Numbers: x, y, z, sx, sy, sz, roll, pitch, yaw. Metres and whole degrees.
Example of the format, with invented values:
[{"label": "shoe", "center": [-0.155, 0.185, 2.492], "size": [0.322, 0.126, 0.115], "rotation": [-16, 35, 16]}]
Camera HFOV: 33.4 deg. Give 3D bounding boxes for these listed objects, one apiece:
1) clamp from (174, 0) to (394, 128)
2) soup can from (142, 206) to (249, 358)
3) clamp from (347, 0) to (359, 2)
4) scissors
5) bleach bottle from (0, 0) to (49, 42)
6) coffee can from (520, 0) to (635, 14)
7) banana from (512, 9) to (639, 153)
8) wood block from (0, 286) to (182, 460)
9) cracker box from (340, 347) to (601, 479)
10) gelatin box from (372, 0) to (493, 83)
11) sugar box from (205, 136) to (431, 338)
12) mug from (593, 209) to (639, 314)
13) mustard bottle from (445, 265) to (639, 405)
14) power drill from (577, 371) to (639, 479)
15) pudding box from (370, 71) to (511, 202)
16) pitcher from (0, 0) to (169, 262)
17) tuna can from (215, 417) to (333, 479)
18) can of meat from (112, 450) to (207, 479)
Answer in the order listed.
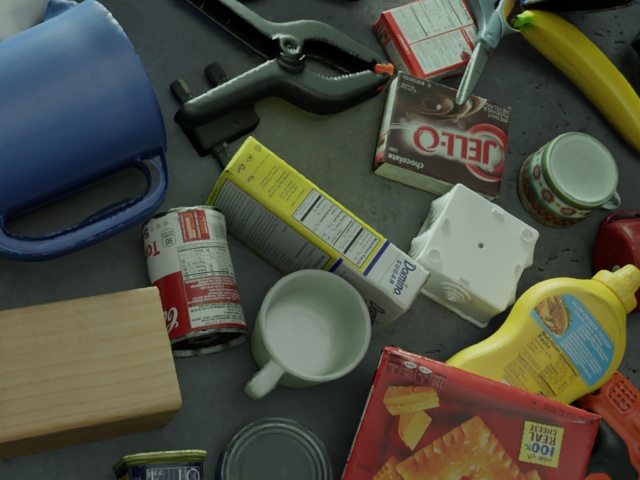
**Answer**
[{"label": "clamp", "center": [-0.038, -0.162, 0.915], "size": [0.209, 0.036, 0.164], "rotation": [-1, 61, -27]}, {"label": "soup can", "center": [-0.097, 0.032, 0.820], "size": [0.068, 0.069, 0.102], "rotation": [-6, 72, -19]}, {"label": "clamp", "center": [-0.045, -0.268, 0.960], "size": [0.171, 0.039, 0.120], "rotation": [-6, 72, -18]}, {"label": "scissors", "center": [0.140, -0.195, 0.963], "size": [0.096, 0.016, 0.201], "rotation": [50, 45, -2]}, {"label": "bleach bottle", "center": [-0.232, -0.234, 0.881], "size": [0.102, 0.068, 0.250], "rotation": [21, 69, -8]}, {"label": "coffee can", "center": [0.233, -0.283, 0.968], "size": [0.102, 0.103, 0.140], "rotation": [-2, 94, -17]}, {"label": "banana", "center": [0.245, -0.154, 0.992], "size": [0.197, 0.037, 0.069], "rotation": [37, 47, -18]}, {"label": "wood block", "center": [-0.211, 0.102, 0.749], "size": [0.205, 0.091, 0.090], "rotation": [-9, 74, -19]}, {"label": "cracker box", "center": [0.090, 0.202, 0.769], "size": [0.164, 0.072, 0.213], "rotation": [18, 81, 5]}, {"label": "gelatin box", "center": [0.104, -0.182, 0.977], "size": [0.089, 0.030, 0.073], "rotation": [-22, 78, -25]}, {"label": "sugar box", "center": [-0.005, 0.001, 0.845], "size": [0.176, 0.093, 0.048], "rotation": [35, 65, -2]}, {"label": "mug", "center": [0.289, 0.012, 0.936], "size": [0.081, 0.093, 0.117], "rotation": [-7, 42, -14]}, {"label": "mustard bottle", "center": [0.188, 0.087, 0.861], "size": [0.191, 0.058, 0.096], "rotation": [-40, 94, -8]}, {"label": "power drill", "center": [0.241, 0.223, 0.857], "size": [0.187, 0.057, 0.184], "rotation": [-39, 81, -27]}, {"label": "pudding box", "center": [0.107, -0.087, 0.939], "size": [0.113, 0.039, 0.090], "rotation": [15, 68, -10]}, {"label": "pitcher", "center": [-0.239, -0.063, 0.783], "size": [0.242, 0.145, 0.149], "rotation": [-29, 38, -20]}, {"label": "tuna can", "center": [-0.035, 0.179, 0.803], "size": [0.086, 0.034, 0.086], "rotation": [5, 69, -15]}, {"label": "can of meat", "center": [-0.110, 0.194, 0.740], "size": [0.057, 0.102, 0.084], "rotation": [0, 73, -17]}]
